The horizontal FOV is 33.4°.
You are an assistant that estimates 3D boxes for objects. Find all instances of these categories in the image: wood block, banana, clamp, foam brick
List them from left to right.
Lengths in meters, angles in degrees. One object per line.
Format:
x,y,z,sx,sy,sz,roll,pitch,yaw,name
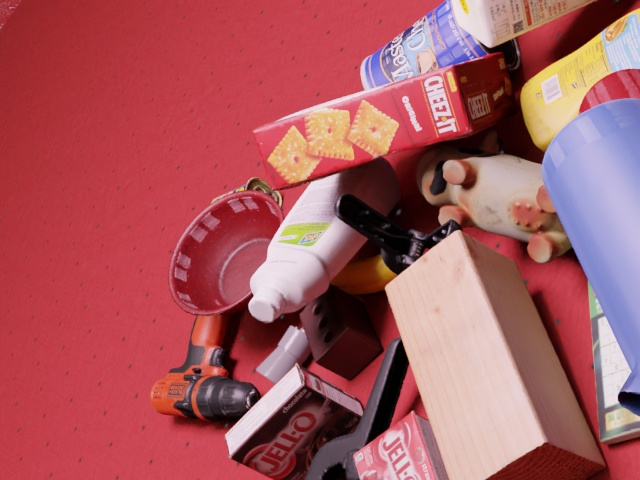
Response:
0.020,0.095,1.098,0.053,0.051,0.078,-46,35,18,foam brick
0.026,0.027,1.154,0.198,0.037,0.069,1,48,43,banana
0.043,0.199,0.983,0.210,0.036,0.164,-41,47,31,clamp
0.095,0.011,0.985,0.120,0.171,0.039,19,77,35,clamp
0.137,0.107,0.870,0.090,0.090,0.206,-40,46,26,wood block

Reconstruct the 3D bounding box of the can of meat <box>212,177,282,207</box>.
-0.102,-0.019,1.352,0.084,0.057,0.102,-20,47,47,can of meat

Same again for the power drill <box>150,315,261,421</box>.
-0.114,0.121,1.249,0.185,0.057,0.187,-6,57,46,power drill

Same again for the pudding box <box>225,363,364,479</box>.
-0.024,0.185,1.047,0.113,0.090,0.039,-48,33,14,pudding box

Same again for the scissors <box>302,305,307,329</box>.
0.010,0.002,1.223,0.096,0.016,0.201,-35,40,31,scissors

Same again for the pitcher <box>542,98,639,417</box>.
0.261,0.010,0.761,0.145,0.149,0.243,-48,41,30,pitcher

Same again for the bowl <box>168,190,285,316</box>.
-0.093,0.025,1.211,0.162,0.055,0.162,-19,51,26,bowl

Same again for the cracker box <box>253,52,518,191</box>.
0.068,-0.116,1.044,0.214,0.072,0.164,-14,7,28,cracker box

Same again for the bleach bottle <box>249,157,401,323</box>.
-0.007,0.001,1.096,0.103,0.068,0.250,-8,28,35,bleach bottle

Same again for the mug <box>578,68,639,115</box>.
0.277,-0.097,0.894,0.117,0.093,0.081,-29,36,16,mug

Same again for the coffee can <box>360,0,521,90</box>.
0.128,-0.190,1.146,0.141,0.102,0.103,-32,41,34,coffee can

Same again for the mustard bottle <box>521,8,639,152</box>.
0.274,-0.156,0.967,0.192,0.058,0.096,-35,35,32,mustard bottle

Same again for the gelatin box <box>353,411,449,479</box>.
0.071,0.200,0.894,0.073,0.030,0.089,-41,41,24,gelatin box
